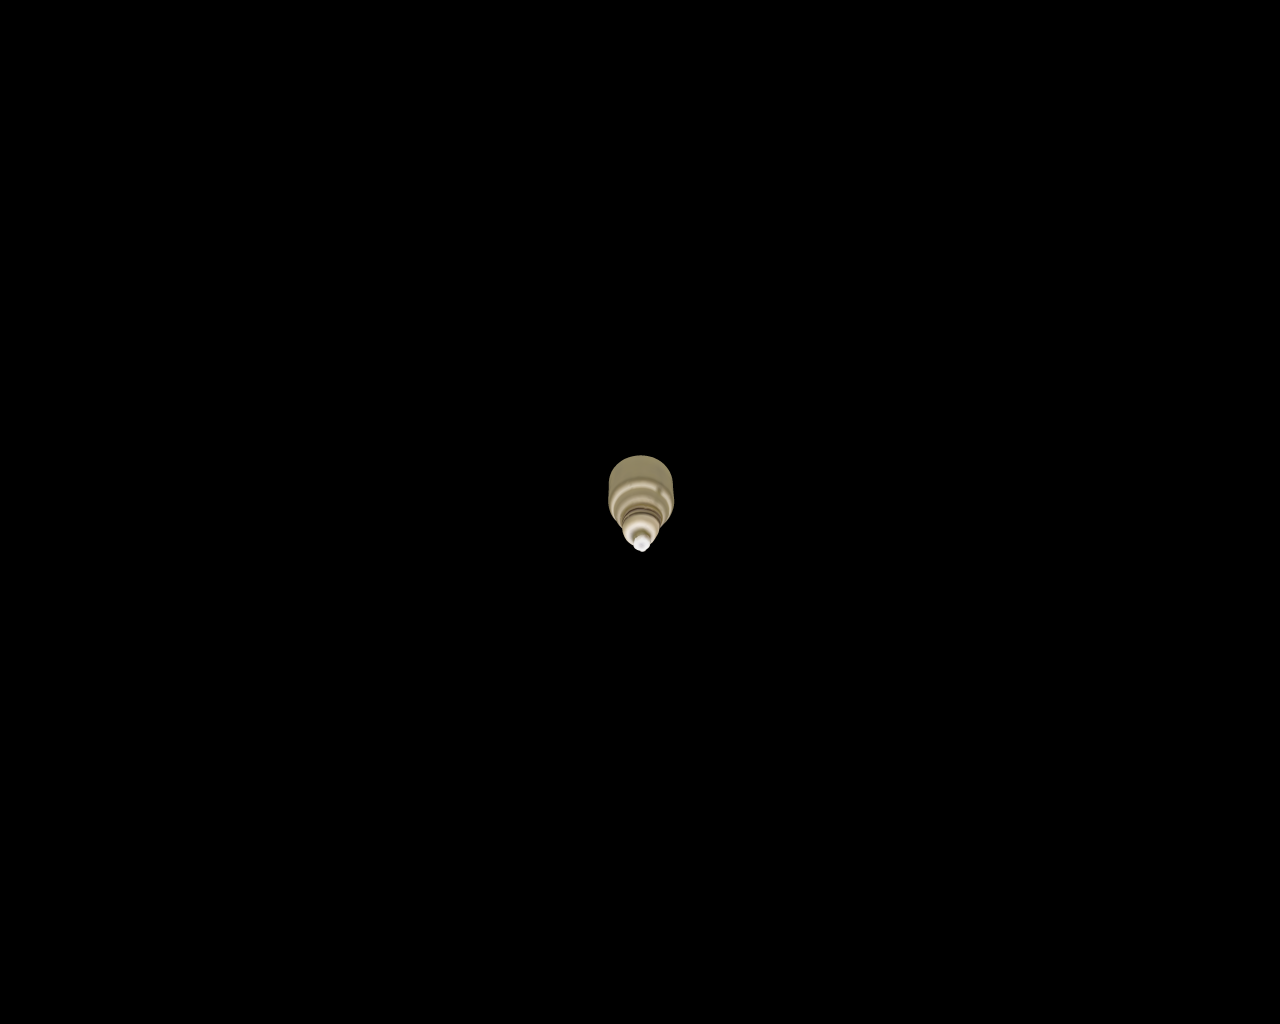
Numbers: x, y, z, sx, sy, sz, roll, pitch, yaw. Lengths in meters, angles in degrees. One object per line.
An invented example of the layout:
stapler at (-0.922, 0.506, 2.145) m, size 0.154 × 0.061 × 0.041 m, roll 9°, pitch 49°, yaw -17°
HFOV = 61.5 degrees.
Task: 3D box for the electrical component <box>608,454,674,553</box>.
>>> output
electrical component at (0.001, -0.003, 0.650) m, size 0.040 × 0.040 × 0.078 m, roll 0°, pitch 34°, yaw 0°
